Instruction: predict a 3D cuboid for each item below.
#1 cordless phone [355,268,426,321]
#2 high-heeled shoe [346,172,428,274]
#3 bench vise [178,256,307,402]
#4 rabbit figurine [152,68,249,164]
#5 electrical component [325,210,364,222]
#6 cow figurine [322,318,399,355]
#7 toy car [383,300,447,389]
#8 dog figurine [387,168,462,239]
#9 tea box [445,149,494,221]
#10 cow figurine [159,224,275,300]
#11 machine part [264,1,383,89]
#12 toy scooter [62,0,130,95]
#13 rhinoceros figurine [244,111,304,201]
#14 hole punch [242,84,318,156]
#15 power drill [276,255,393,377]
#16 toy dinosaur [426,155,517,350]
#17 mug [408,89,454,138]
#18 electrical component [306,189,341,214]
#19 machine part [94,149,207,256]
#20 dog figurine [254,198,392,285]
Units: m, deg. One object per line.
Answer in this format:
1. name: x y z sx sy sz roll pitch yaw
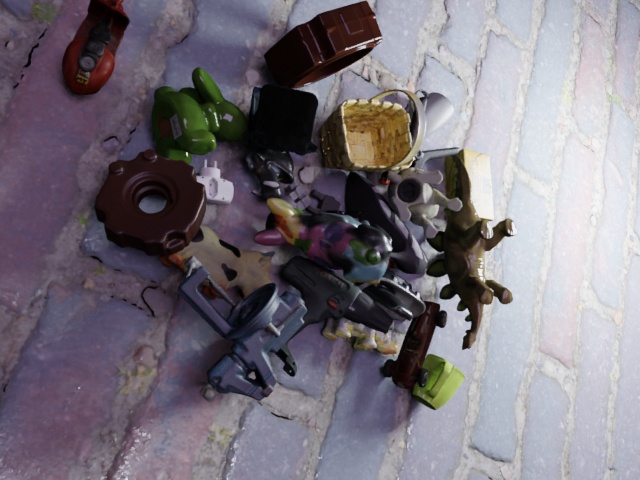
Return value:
1. cordless phone: 0.160 0.128 1.070 0.146 0.184 0.088 35 92 -22
2. high-heeled shoe: 0.147 -0.040 1.144 0.145 0.086 0.249 9 53 -42
3. bench vise: -0.146 0.134 0.863 0.223 0.129 0.240 -42 105 -5
4. rabbit figurine: -0.211 -0.215 0.966 0.170 0.121 0.159 -14 79 -46
5. electrical component: 0.047 -0.002 1.092 0.075 0.048 0.119 2 92 -36
6. cow figurine: 0.093 0.174 1.094 0.167 0.068 0.098 25 64 -25
7. toy car: 0.204 0.215 1.136 0.202 0.089 0.053 -64 144 -22
8. dog figurine: 0.195 -0.103 1.157 0.121 0.191 0.172 -38 108 5
9. tea box: 0.368 -0.128 1.323 0.098 0.068 0.169 5 77 -31
10. cow figurine: -0.166 0.040 0.949 0.195 0.085 0.127 38 69 -19
11. machine part: 0.009 -0.378 1.067 0.201 0.201 0.087 -31 102 -33
12. toy scooter: -0.355 -0.328 0.868 0.075 0.135 0.184 24 70 -28
13. rhinoceros figurine: -0.094 -0.169 1.038 0.112 0.073 0.190 -3 82 -34
14. hole punch: -0.073 -0.222 0.987 0.142 0.092 0.115 7 105 -23
15. power drill: -0.006 0.149 0.989 0.232 0.086 0.207 40 72 11
16. toy dinosaur: 0.323 0.006 1.190 0.105 0.199 0.471 16 72 -28
17. mug: 0.250 -0.296 1.276 0.107 0.081 0.109 -48 113 -20
18. electrical component: 0.016 -0.062 1.116 0.094 0.021 0.063 30 65 -24
19. machine part: -0.272 -0.061 0.875 0.179 0.056 0.179 4 64 -9
20. dog figurine: -0.002 -0.003 0.966 0.219 0.192 0.108 15 99 -23
